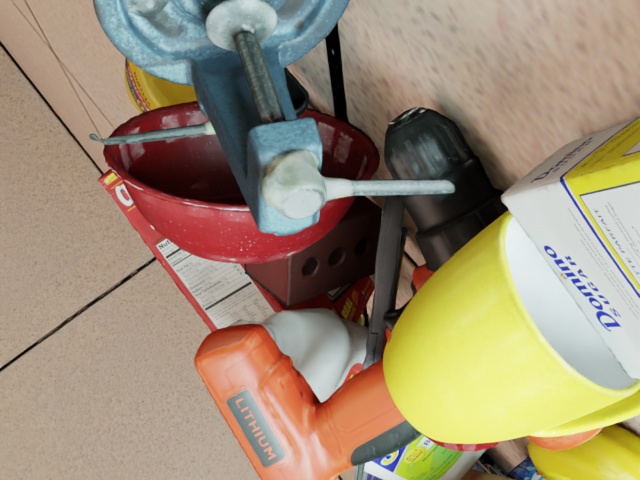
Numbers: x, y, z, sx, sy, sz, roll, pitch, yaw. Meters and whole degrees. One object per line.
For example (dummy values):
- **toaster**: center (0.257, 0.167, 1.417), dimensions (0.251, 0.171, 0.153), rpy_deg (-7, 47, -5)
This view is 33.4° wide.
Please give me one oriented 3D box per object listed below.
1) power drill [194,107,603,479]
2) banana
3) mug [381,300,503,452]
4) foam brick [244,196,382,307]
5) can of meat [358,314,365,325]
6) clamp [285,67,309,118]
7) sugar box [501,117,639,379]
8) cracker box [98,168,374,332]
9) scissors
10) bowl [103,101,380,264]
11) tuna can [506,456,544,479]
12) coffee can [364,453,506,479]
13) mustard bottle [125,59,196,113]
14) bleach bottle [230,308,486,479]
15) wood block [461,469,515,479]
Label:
- **power drill**: center (0.030, 0.047, 0.549), dimensions (0.184, 0.188, 0.057), rpy_deg (61, -155, -4)
- **banana**: center (0.159, 0.133, 0.625), dimensions (0.069, 0.037, 0.198), rpy_deg (54, 170, -6)
- **mug**: center (0.083, 0.070, 0.640), dimensions (0.081, 0.093, 0.117), rpy_deg (67, -174, -67)
- **foam brick**: center (-0.005, 0.001, 0.699), dimensions (0.051, 0.078, 0.053), rpy_deg (34, 132, 41)
- **can of meat**: center (0.001, 0.074, 1.070), dimensions (0.102, 0.057, 0.084), rpy_deg (50, 171, 20)
- **clamp**: center (-0.083, -0.172, 0.698), dimensions (0.210, 0.036, 0.164), rpy_deg (38, 155, 58)
- **sugar box**: center (0.125, 0.003, 0.335), dimensions (0.093, 0.048, 0.176), rpy_deg (54, 173, -4)
- **cracker box**: center (-0.056, -0.001, 0.832), dimensions (0.213, 0.072, 0.164), rpy_deg (54, -155, -9)
- **scissors**: center (0.035, 0.053, 0.640), dimensions (0.201, 0.016, 0.096), rpy_deg (-77, -10, -46)
- **bowl**: center (-0.046, -0.031, 0.636), dimensions (0.162, 0.161, 0.055), rpy_deg (41, 135, 50)
- **tuna can**: center (0.173, 0.194, 0.770), dimensions (0.086, 0.033, 0.086), rpy_deg (51, 169, 13)
- **coffee can**: center (0.119, 0.232, 0.940), dimensions (0.140, 0.102, 0.103), rpy_deg (46, 167, 35)
- **mustard bottle**: center (-0.146, -0.147, 0.986), dimensions (0.096, 0.058, 0.192), rpy_deg (65, 168, -9)
- **bleach bottle**: center (0.022, 0.110, 0.733), dimensions (0.250, 0.103, 0.068), rpy_deg (28, -165, -45)
- **wood block**: center (0.124, 0.224, 0.731), dimensions (0.090, 0.090, 0.206), rpy_deg (53, 170, 3)
